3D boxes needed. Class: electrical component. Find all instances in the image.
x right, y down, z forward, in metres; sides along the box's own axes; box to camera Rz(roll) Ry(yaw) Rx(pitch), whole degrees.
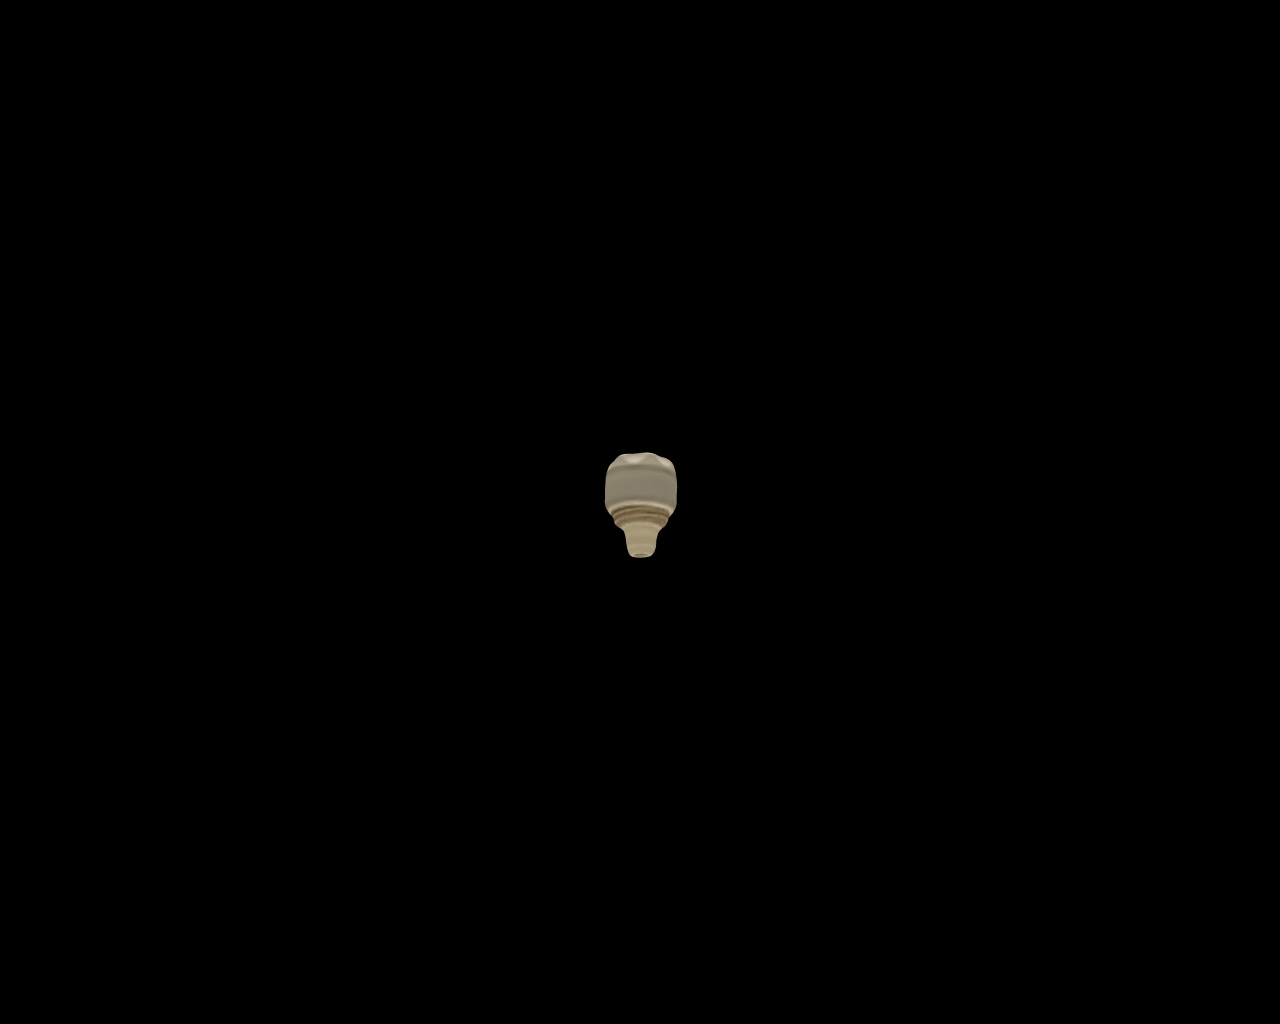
[{"bbox_3d":[0.001,-0.003,0.650,0.043,0.062,0.043,0,-16,0],"label":"electrical component"}]
